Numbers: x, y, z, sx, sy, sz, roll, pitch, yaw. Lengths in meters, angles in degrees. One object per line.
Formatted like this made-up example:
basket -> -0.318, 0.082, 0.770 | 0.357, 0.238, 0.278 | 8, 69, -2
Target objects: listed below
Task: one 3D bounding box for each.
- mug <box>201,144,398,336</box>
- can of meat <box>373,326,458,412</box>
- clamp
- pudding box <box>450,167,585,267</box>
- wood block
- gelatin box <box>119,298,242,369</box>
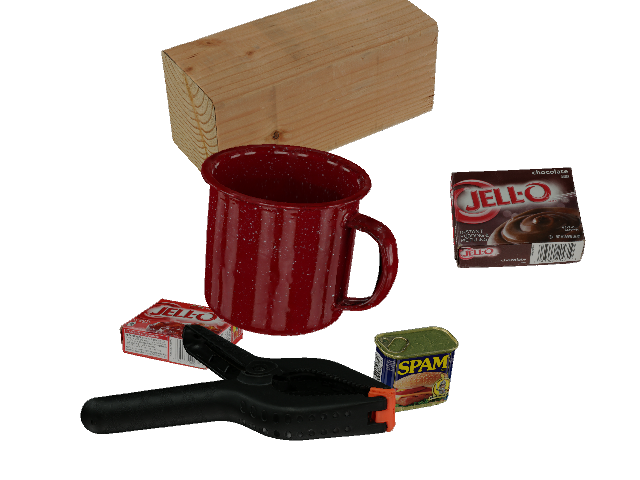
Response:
mug -> -0.011, 0.003, 0.589 | 0.117, 0.081, 0.093 | 16, 26, 21
can of meat -> 0.115, 0.161, 1.326 | 0.102, 0.084, 0.057 | -6, 27, -21
clamp -> -0.046, 0.104, 0.778 | 0.210, 0.036, 0.164 | 3, 19, 13
pudding box -> 0.176, -0.021, 0.967 | 0.113, 0.090, 0.039 | -1, -39, 3
wood block -> -0.014, -0.129, 0.874 | 0.205, 0.091, 0.090 | -23, 47, -23
gelatin box -> -0.125, 0.083, 0.971 | 0.089, 0.030, 0.073 | 9, 21, 21
